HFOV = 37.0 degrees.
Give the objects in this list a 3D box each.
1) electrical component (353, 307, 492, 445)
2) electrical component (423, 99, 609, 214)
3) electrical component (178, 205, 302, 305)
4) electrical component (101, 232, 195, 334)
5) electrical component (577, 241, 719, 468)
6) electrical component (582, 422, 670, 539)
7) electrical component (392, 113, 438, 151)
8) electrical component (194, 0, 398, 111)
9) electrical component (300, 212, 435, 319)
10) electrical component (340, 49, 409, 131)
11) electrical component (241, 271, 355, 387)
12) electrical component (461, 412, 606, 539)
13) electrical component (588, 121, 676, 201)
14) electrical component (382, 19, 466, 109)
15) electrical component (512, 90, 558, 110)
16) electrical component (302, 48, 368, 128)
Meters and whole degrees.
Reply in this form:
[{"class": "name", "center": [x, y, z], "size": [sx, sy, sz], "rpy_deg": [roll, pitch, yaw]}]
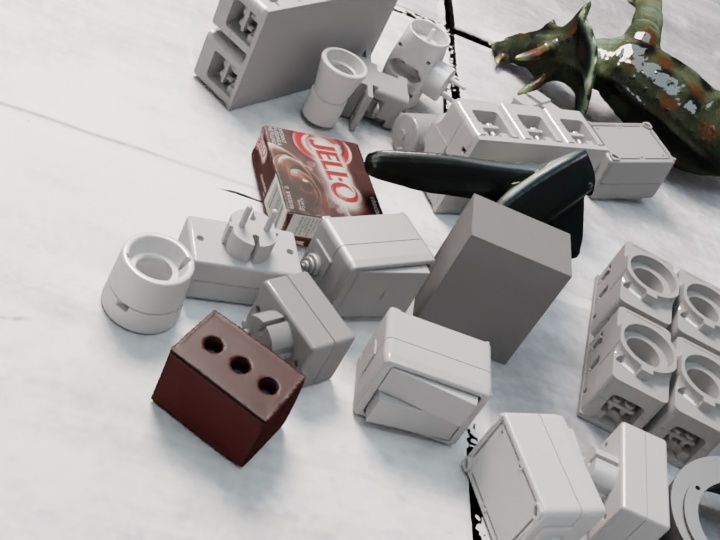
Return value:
[{"class": "electrical component", "center": [0.050, 0.080, 0.759], "size": [0.096, 0.061, 0.061], "rpy_deg": [20, 40, -12]}, {"class": "electrical component", "center": [0.136, -0.103, 0.987], "size": [0.150, 0.089, 0.061], "rpy_deg": [0, 47, -31]}, {"class": "electrical component", "center": [-0.082, -0.018, 0.772], "size": [0.083, 0.075, 0.047], "rpy_deg": [9, 43, -24]}, {"class": "electrical component", "center": [-0.143, 0.008, 0.730], "size": [0.055, 0.047, 0.055], "rpy_deg": [17, 41, -15]}, {"class": "electrical component", "center": [0.252, 0.064, 0.902], "size": [0.105, 0.060, 0.186], "rpy_deg": [27, 39, -3]}, {"class": "electrical component", "center": [0.176, 0.151, 0.772], "size": [0.076, 0.047, 0.083], "rpy_deg": [25, 39, -6]}, {"class": "electrical component", "center": [0.066, -0.126, 1.009], "size": [0.078, 0.040, 0.040], "rpy_deg": [-4, 50, -35]}, {"class": "electrical component", "center": [-0.057, -0.223, 0.986], "size": [0.060, 0.105, 0.186], "rpy_deg": [45, 41, 18]}, {"class": "electrical component", "center": [0.000, 0.000, 0.815], "size": [0.096, 0.061, 0.061], "rpy_deg": [-6, 50, -36]}, {"class": "electrical component", "center": [0.012, -0.167, 1.018], "size": [0.064, 0.042, 0.081], "rpy_deg": [18, 41, -17]}, {"class": "electrical component", "center": [-0.057, 0.045, 0.742], "size": [0.077, 0.047, 0.065], "rpy_deg": [-14, 55, -40]}, {"class": "electrical component", "center": [0.121, 0.151, 0.726], "size": [0.061, 0.061, 0.096], "rpy_deg": [6, 45, -27]}, {"class": "electrical component", "center": [0.259, -0.109, 1.099], "size": [0.096, 0.061, 0.061], "rpy_deg": [-3, 48, -24]}, {"class": "electrical component", "center": [0.067, -0.191, 1.050], "size": [0.079, 0.077, 0.043], "rpy_deg": [35, 39, 6]}, {"class": "electrical component", "center": [0.185, -0.151, 1.106], "size": [0.055, 0.048, 0.066], "rpy_deg": [40, 39, 24]}, {"class": "electrical component", "center": [-0.026, -0.161, 0.970], "size": [0.044, 0.065, 0.044], "rpy_deg": [18, 40, -16]}]
